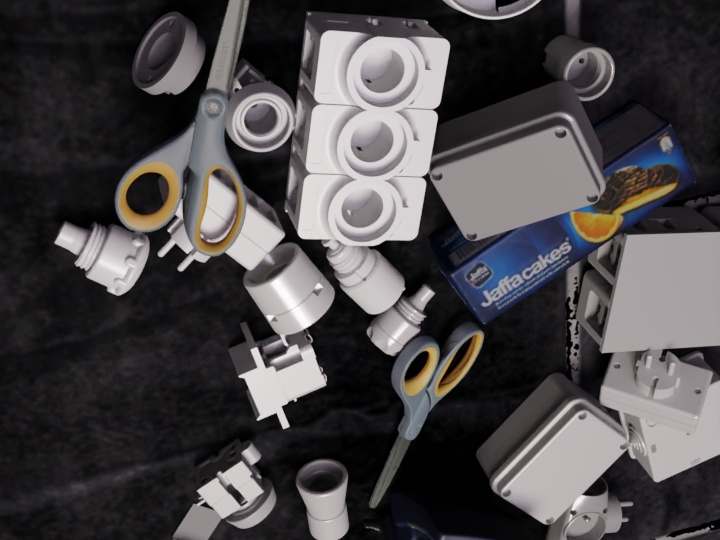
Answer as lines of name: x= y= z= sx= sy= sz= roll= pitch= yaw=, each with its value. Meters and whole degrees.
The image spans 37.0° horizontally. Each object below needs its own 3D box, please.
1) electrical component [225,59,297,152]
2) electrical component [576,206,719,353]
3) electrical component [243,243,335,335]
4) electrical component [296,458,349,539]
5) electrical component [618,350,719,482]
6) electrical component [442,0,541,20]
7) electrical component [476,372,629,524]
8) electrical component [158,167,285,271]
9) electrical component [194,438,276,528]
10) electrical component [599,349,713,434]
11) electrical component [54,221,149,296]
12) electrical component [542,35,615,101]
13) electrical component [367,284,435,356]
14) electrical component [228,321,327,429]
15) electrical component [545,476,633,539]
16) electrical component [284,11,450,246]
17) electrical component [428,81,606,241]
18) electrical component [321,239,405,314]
electrical component: x=-0.071 y=-0.109 z=0.735 sx=0.066 sy=0.055 sz=0.048 roll=37 pitch=102 yaw=-29
electrical component: x=0.282 y=0.003 z=0.896 sx=0.186 sy=0.060 sz=0.105 roll=-2 pitch=117 yaw=-15
electrical component: x=-0.054 y=0.013 z=0.806 sx=0.055 sy=0.055 sz=0.047 roll=-34 pitch=118 yaw=2
electrical component: x=-0.029 y=0.199 z=0.919 sx=0.044 sy=0.044 sz=0.065 roll=-13 pitch=125 yaw=-10
electrical component: x=0.287 y=0.134 z=0.974 sx=0.100 sy=0.048 sz=0.099 roll=-23 pitch=121 yaw=-4
electrical component: x=0.091 y=-0.220 z=0.734 sx=0.099 sy=0.064 sz=0.099 roll=-1 pitch=113 yaw=-2
electrical component: x=0.169 y=0.158 z=0.946 sx=0.078 sy=0.057 sz=0.113 roll=36 pitch=103 yaw=-29
electrical component: x=-0.112 y=-0.031 z=0.769 sx=0.075 sy=0.047 sz=0.083 roll=-45 pitch=120 yaw=10
electrical component: x=-0.101 y=0.178 z=0.884 sx=0.066 sy=0.048 sz=0.055 roll=-34 pitch=113 yaw=2
electrical component: x=0.249 y=0.091 z=0.902 sx=0.075 sy=0.083 sz=0.047 roll=75 pitch=37 yaw=-58
electrical component: x=-0.184 y=-0.014 z=0.759 sx=0.062 sy=0.048 sz=0.048 roll=26 pitch=107 yaw=-19
electrical component: x=0.158 y=-0.150 z=0.787 sx=0.040 sy=0.046 sz=0.040 roll=-7 pitch=119 yaw=-13
electrical component: x=0.036 y=0.037 z=0.856 sx=0.035 sy=0.035 sz=0.061 roll=36 pitch=100 yaw=-29
electrical component: x=-0.063 y=0.078 z=0.844 sx=0.064 sy=0.042 sz=0.081 roll=-22 pitch=122 yaw=-6
electrical component: x=0.218 y=0.228 z=1.005 sx=0.079 sy=0.044 sz=0.077 roll=0 pitch=117 yaw=-16
electrical component: x=0.003 y=-0.098 z=0.759 sx=0.089 sy=0.061 sz=0.150 roll=0 pitch=117 yaw=-17
electrical component: x=0.114 y=-0.077 z=0.780 sx=0.113 sy=0.057 sz=0.078 roll=-18 pitch=124 yaw=25
electrical component: x=0.000 y=0.000 z=0.823 sx=0.040 sy=0.040 sz=0.078 roll=-42 pitch=120 yaw=7
